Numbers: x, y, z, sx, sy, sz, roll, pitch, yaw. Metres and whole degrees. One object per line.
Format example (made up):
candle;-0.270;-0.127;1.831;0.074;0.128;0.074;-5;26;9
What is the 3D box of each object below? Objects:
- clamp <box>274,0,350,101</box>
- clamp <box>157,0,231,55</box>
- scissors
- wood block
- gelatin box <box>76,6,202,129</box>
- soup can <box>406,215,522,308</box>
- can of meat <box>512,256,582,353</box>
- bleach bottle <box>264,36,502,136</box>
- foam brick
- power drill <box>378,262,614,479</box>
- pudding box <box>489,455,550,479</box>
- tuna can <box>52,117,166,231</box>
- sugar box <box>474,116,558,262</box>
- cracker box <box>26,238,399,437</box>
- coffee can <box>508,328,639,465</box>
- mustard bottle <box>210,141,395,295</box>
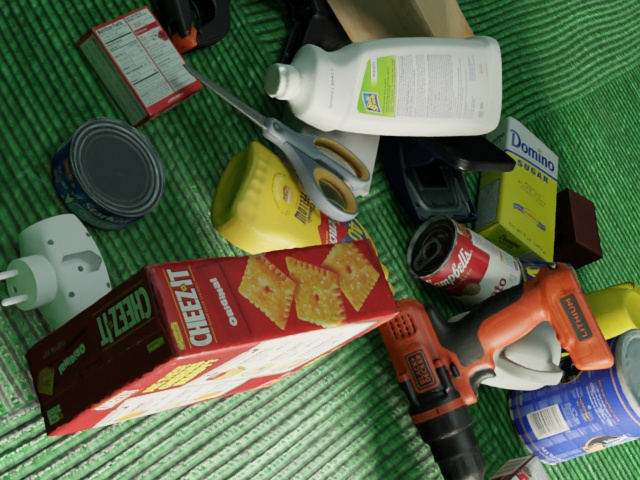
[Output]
clamp;-0.013;-0.224;1.081;0.209;0.036;0.164;-14;92;-57
clamp;-0.118;-0.245;0.996;0.120;0.039;0.171;39;41;-22
scissors;-0.033;-0.078;0.920;0.201;0.016;0.096;23;44;-33
wood block;0.076;-0.248;1.108;0.206;0.090;0.090;54;39;-36
gelatin box;-0.154;-0.149;0.912;0.089;0.030;0.073;55;42;-5
soup can;0.146;0.026;1.080;0.102;0.069;0.068;29;49;-31
can of meat;0.235;0.071;1.137;0.083;0.058;0.102;4;63;-30
bleach bottle;0.060;-0.150;1.001;0.250;0.068;0.102;-1;90;-35
foam brick;0.293;-0.010;1.260;0.051;0.053;0.078;23;51;-34
power drill;0.164;0.115;0.967;0.057;0.187;0.184;32;35;-82
pudding box;0.187;0.266;1.003;0.113;0.039;0.090;-26;88;-47
tuna can;-0.166;-0.051;0.839;0.086;0.034;0.086;23;52;-34
sugar box;0.228;-0.052;1.225;0.093;0.048;0.176;36;47;-25
cracker box;-0.075;0.066;0.763;0.213;0.164;0.072;-5;69;-47
coffee can;0.276;0.160;1.075;0.102;0.141;0.103;23;52;-34
mustard bottle;-0.006;0.001;0.950;0.191;0.058;0.096;37;40;-25
